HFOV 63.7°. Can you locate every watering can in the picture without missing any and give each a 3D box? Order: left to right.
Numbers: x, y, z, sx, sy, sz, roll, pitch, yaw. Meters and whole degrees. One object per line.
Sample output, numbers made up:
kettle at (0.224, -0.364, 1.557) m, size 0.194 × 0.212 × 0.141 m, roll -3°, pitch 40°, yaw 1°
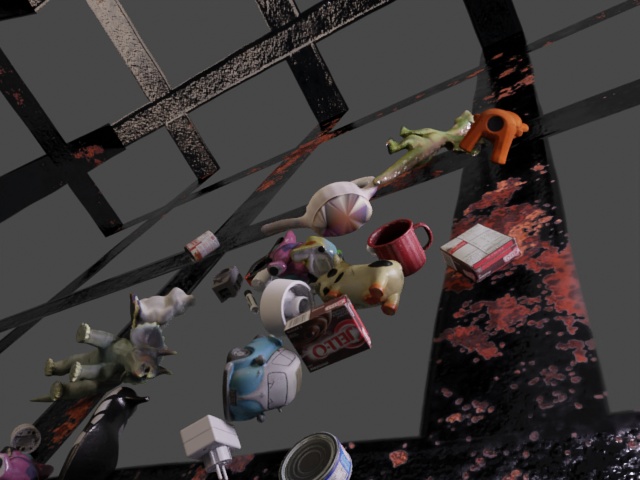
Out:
watering can at (0.004, -0.068, 1.350) m, size 0.347 × 0.102 × 0.227 m, roll -27°, pitch 20°, yaw 2°

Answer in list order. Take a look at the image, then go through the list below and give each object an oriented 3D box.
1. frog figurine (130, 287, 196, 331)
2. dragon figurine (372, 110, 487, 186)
frog figurine at (-0.407, 0.186, 1.342) m, size 0.159 × 0.123 × 0.136 m, roll 2°, pitch -6°, yaw -28°
dragon figurine at (0.321, -0.248, 1.385) m, size 0.242 × 0.120 × 0.419 m, roll -4°, pitch 32°, yaw 35°
